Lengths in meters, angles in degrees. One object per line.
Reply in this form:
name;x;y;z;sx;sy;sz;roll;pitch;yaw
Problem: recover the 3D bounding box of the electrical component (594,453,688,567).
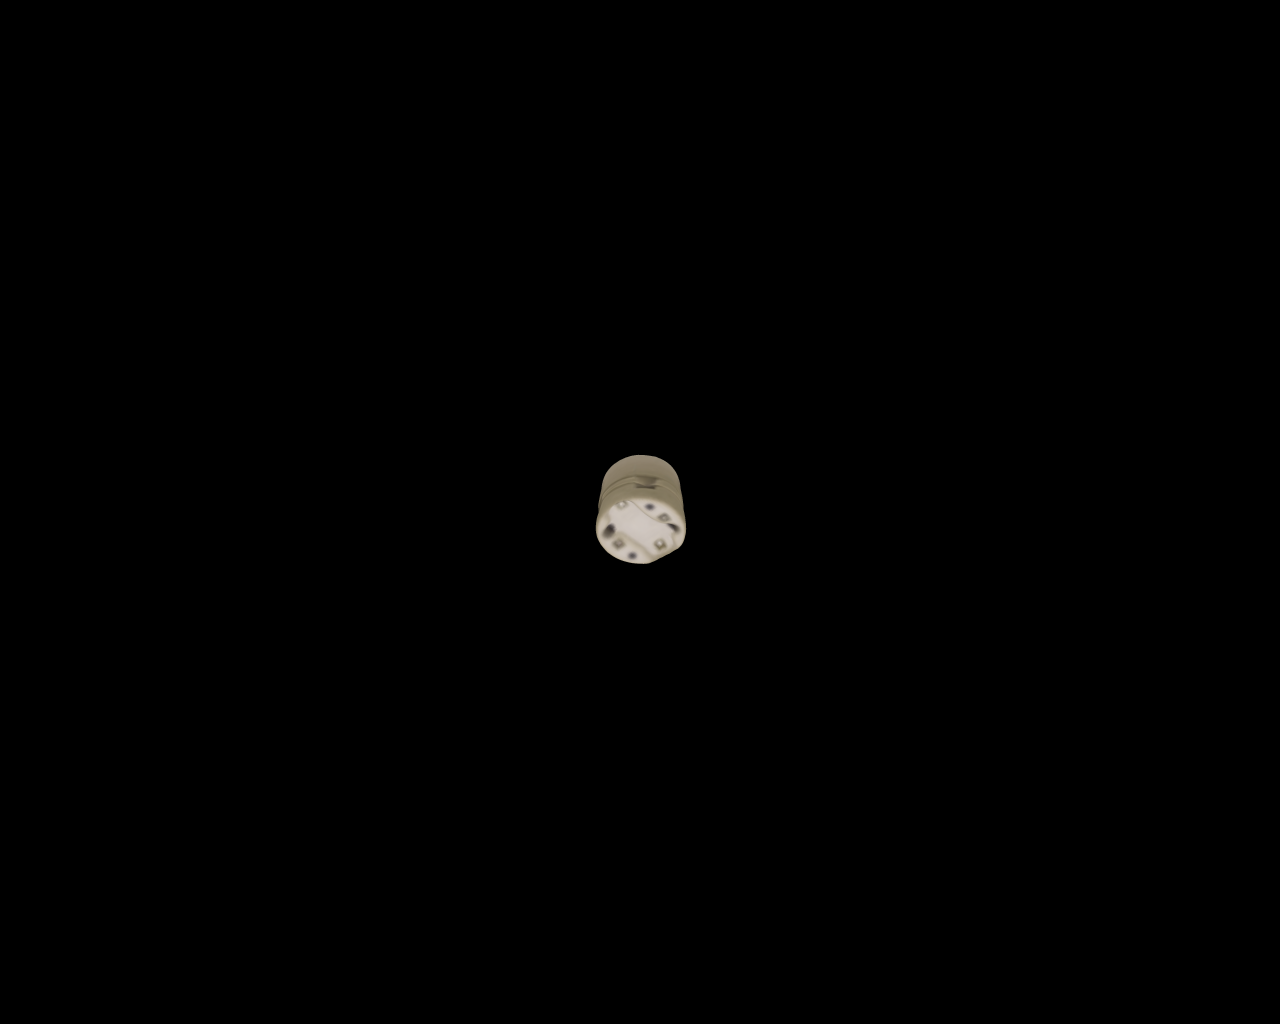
electrical component;0.001;-0.003;0.650;0.055;0.055;0.047;0;39;0
